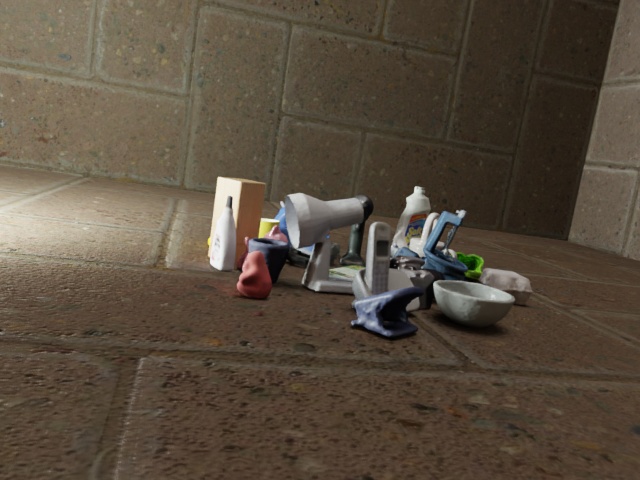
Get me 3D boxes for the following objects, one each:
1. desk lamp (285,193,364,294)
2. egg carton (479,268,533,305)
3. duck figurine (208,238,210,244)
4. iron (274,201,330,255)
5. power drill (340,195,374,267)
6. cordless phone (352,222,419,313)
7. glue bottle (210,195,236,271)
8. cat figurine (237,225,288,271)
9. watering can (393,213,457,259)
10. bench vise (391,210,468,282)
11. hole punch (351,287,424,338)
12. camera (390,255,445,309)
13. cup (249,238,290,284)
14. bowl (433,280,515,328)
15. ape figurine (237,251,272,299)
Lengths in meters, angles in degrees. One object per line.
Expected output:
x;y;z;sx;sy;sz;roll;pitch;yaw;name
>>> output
0.012;0.005;1.288;0.204;0.213;0.117;6;9;-18;desk lamp
0.483;0.120;1.505;0.107;0.069;0.150;8;8;-7;egg carton
-0.271;-0.020;1.608;0.077;0.086;0.104;7;8;-9;duck figurine
-0.046;-0.029;1.714;0.257;0.141;0.119;15;10;39;iron
0.110;-0.030;1.651;0.075;0.208;0.229;9;8;-1;power drill
0.141;0.058;1.158;0.148;0.185;0.093;1;11;-42;cordless phone
-0.221;-0.019;1.340;0.037;0.173;0.077;3;10;-36;glue bottle
-0.129;0.020;1.372;0.128;0.118;0.067;3;10;-34;cat figurine
0.280;0.021;1.534;0.172;0.194;0.101;10;8;8;watering can
0.275;0.025;1.409;0.207;0.220;0.121;9;8;3;bench vise
0.122;0.120;1.039;0.100;0.091;0.109;15;10;38;hole punch
0.227;0.092;1.311;0.137;0.101;0.142;5;9;-23;camera
-0.117;0.047;1.277;0.091;0.095;0.117;8;8;-4;cup
0.311;0.137;1.183;0.167;0.075;0.167;9;8;-1;bowl
-0.130;0.066;1.137;0.075;0.092;0.078;15;10;36;ape figurine
